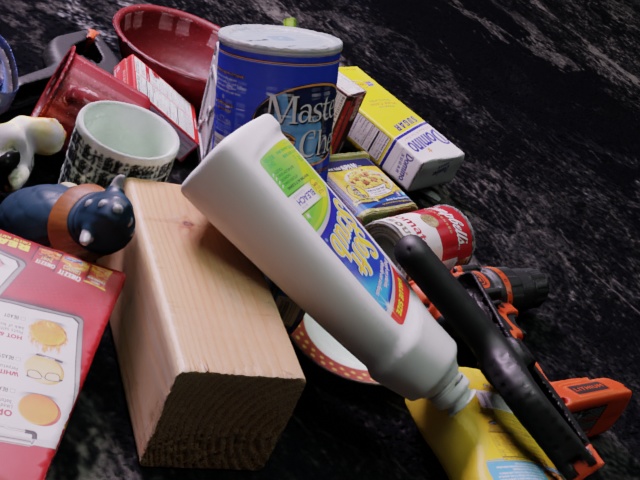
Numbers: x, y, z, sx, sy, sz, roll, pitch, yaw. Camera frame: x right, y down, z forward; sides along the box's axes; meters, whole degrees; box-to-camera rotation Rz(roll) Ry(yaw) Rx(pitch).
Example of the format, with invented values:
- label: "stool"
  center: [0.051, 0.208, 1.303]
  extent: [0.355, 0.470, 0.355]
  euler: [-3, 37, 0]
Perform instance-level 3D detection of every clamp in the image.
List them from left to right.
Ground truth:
- label: "clamp"
  center: [-0.241, -0.157, 1.025]
  extent: [0.120, 0.039, 0.171]
  euler: [21, 29, -28]
- label: "clamp"
  center: [0.133, 0.085, 0.794]
  extent: [0.164, 0.036, 0.210]
  euler: [31, 23, -57]

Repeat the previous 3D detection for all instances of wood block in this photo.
- label: "wood block"
  center: [-0.091, 0.055, 0.758]
  extent: [0.090, 0.090, 0.206]
  euler: [8, 35, -26]

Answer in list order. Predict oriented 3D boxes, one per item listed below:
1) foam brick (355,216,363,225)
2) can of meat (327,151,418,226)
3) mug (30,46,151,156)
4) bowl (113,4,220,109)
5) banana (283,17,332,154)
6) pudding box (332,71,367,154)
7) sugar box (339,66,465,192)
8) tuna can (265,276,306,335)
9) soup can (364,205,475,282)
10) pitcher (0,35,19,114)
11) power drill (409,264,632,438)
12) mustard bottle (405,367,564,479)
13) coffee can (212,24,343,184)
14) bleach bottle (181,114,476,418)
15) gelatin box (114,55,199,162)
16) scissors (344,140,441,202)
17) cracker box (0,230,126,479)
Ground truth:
- label: "foam brick"
  center: [-0.006, 0.001, 0.944]
  extent: [0.078, 0.051, 0.053]
  euler: [17, 31, -14]
- label: "can of meat"
  center: [0.034, -0.036, 1.028]
  extent: [0.101, 0.057, 0.084]
  euler: [-10, 47, -46]
- label: "mug"
  center: [-0.195, -0.108, 0.913]
  extent: [0.081, 0.093, 0.117]
  euler: [29, -14, -20]
- label: "bowl"
  center: [-0.147, -0.185, 1.124]
  extent: [0.162, 0.055, 0.162]
  euler: [19, 31, -12]
- label: "banana"
  center: [-0.009, -0.115, 1.019]
  extent: [0.037, 0.198, 0.069]
  euler: [2, 51, 10]
- label: "pudding box"
  center: [-0.015, -0.146, 1.128]
  extent: [0.114, 0.090, 0.039]
  euler: [38, 33, 21]
- label: "sugar box"
  center: [0.067, -0.126, 1.170]
  extent: [0.176, 0.048, 0.093]
  euler: [40, 30, 24]
- label: "tuna can"
  center: [-0.035, 0.033, 0.838]
  extent: [0.033, 0.086, 0.086]
  euler: [14, 32, -23]
- label: "soup can"
  center: [0.087, 0.007, 0.990]
  extent: [0.102, 0.069, 0.069]
  euler: [-13, 48, -46]
- label: "pitcher"
  center: [-0.354, -0.193, 0.919]
  extent: [0.145, 0.149, 0.243]
  euler: [-19, 37, -3]
- label: "power drill"
  center: [0.180, 0.093, 0.939]
  extent: [0.184, 0.057, 0.188]
  euler: [-7, 40, -38]
- label: "mustard bottle"
  center: [0.137, 0.178, 0.769]
  extent: [0.096, 0.058, 0.192]
  euler: [18, 29, -34]
- label: "coffee can"
  center: [-0.039, -0.102, 0.895]
  extent: [0.103, 0.140, 0.103]
  euler: [5, 20, -2]
- label: "bleach bottle"
  center: [0.017, 0.025, 0.769]
  extent: [0.251, 0.068, 0.102]
  euler: [46, 26, -1]
- label: "gelatin box"
  center: [-0.157, -0.126, 1.019]
  extent: [0.089, 0.030, 0.073]
  euler: [40, 20, -33]
- label: "scissors"
  center: [0.053, -0.108, 1.195]
  extent: [0.202, 0.016, 0.096]
  euler: [28, 30, 3]
- label: "cracker box"
  center: [-0.225, 0.075, 0.645]
  extent: [0.164, 0.072, 0.213]
  euler: [20, 31, -8]
